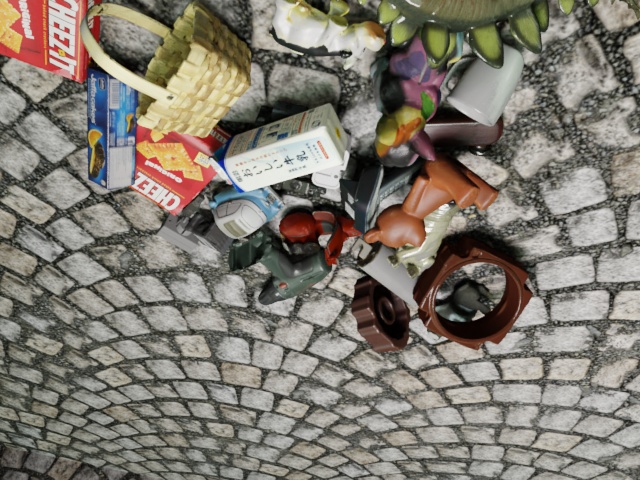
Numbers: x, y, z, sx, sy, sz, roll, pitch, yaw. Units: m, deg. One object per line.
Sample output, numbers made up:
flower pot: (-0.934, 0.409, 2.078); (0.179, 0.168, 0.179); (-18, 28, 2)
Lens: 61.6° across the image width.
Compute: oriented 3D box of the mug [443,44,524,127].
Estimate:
mug: (0.247, -0.241, 0.808); (0.080, 0.110, 0.107); (22, 106, -50)

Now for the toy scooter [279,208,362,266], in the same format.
toy scooter: (-0.002, -0.003, 1.071); (0.184, 0.135, 0.075); (-2, 137, 15)

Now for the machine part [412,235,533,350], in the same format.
machine part: (0.309, 0.110, 1.096); (0.201, 0.087, 0.201); (26, 106, -9)

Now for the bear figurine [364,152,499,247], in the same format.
bear figurine: (0.176, -0.044, 0.898); (0.120, 0.132, 0.195); (4, 126, -53)

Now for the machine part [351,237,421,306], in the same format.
machine part: (0.162, 0.068, 1.153); (0.243, 0.079, 0.079); (37, 131, -23)

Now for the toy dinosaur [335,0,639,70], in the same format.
toy dinosaur: (0.208, -0.321, 0.673); (0.472, 0.105, 0.198); (-10, 114, -8)

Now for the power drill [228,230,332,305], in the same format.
power drill: (-0.105, 0.071, 1.188); (0.232, 0.086, 0.207); (-25, 136, 28)

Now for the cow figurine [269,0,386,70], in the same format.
cow figurine: (0.009, -0.304, 0.802); (0.167, 0.068, 0.098); (22, 141, -6)

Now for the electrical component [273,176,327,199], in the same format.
electrical component: (-0.039, -0.105, 1.023); (0.102, 0.078, 0.045); (12, 117, -4)

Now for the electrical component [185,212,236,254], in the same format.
electrical component: (-0.226, -0.006, 1.157); (0.075, 0.048, 0.119); (22, 161, 32)

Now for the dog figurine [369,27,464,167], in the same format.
dog figurine: (0.134, -0.210, 0.767); (0.108, 0.219, 0.191); (18, 137, -12)

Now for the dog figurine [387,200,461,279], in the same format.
dog figurine: (0.220, -0.026, 1.041); (0.190, 0.121, 0.172); (-39, 157, 18)

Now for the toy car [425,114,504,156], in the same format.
toy car: (0.201, -0.185, 0.897); (0.202, 0.053, 0.089); (-1, 136, 7)

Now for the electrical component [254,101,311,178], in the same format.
electrical component: (-0.060, -0.180, 0.954); (0.115, 0.058, 0.134); (9, 137, -1)

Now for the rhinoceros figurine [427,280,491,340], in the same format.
rhinoceros figurine: (0.312, 0.170, 1.231); (0.112, 0.073, 0.190); (17, 136, -8)

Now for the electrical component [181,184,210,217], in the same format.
electrical component: (-0.259, -0.077, 1.097); (0.021, 0.063, 0.094); (36, 133, -24)

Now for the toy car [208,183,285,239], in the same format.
toy car: (-0.152, -0.053, 1.063); (0.162, 0.103, 0.109); (-11, 134, 37)

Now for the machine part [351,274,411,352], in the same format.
machine part: (0.135, 0.158, 1.189); (0.056, 0.179, 0.179); (-21, 128, 34)

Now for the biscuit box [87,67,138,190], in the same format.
biscuit box: (-0.360, -0.192, 0.929); (0.063, 0.059, 0.202); (25, 118, 29)

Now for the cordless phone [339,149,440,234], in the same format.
cordless phone: (0.132, -0.098, 0.982); (0.184, 0.089, 0.146); (-31, 161, -6)
